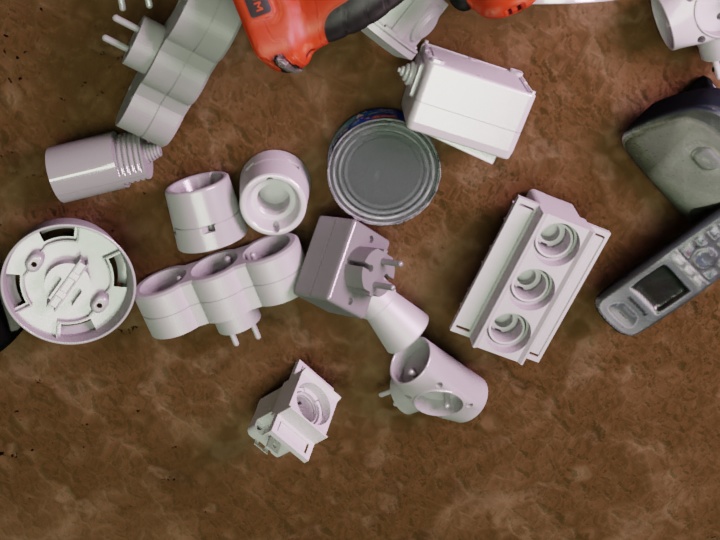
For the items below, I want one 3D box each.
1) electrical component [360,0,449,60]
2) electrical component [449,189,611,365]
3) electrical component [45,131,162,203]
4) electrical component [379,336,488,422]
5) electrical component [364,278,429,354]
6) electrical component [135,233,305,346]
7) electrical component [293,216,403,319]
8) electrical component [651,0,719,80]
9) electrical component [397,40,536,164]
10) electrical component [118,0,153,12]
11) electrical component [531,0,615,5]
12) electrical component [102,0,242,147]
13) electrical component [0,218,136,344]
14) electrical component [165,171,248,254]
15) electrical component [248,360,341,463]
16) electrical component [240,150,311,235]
[{"bbox_3d":[0.018,-0.187,0.745,0.080,0.080,0.051,36,103,-17],"label":"electrical component"},{"bbox_3d":[0.130,0.003,0.846,0.079,0.063,0.121,20,113,-12],"label":"electrical component"},{"bbox_3d":[-0.188,-0.081,0.805,0.081,0.043,0.043,-13,115,4],"label":"electrical component"},{"bbox_3d":[0.052,0.097,0.894,0.079,0.044,0.077,-25,134,35],"label":"electrical component"},{"bbox_3d":[0.018,0.030,0.867,0.044,0.044,0.065,-39,106,15],"label":"electrical component"},{"bbox_3d":[-0.102,0.027,0.854,0.138,0.052,0.073,-18,114,6],"label":"electrical component"},{"bbox_3d":[0.000,0.000,0.815,0.047,0.077,0.065,30,74,-47],"label":"electrical component"},{"bbox_3d":[0.261,-0.177,0.778,0.077,0.044,0.079,-21,114,7],"label":"electrical component"},{"bbox_3d":[0.070,-0.123,0.786,0.096,0.061,0.061,16,113,-10],"label":"electrical component"},{"bbox_3d":[-0.160,-0.215,0.739,0.138,0.052,0.073,-6,115,0],"label":"electrical component"},{"bbox_3d":[0.127,-0.215,0.724,0.108,0.108,0.060,-2,109,-1],"label":"electrical component"},{"bbox_3d":[-0.142,-0.152,0.749,0.074,0.052,0.138,25,131,-21],"label":"electrical component"},{"bbox_3d":[-0.224,0.008,0.828,0.099,0.064,0.099,-4,105,-15],"label":"electrical component"},{"bbox_3d":[-0.118,-0.045,0.819,0.055,0.055,0.047,-12,111,3],"label":"electrical component"},{"bbox_3d":[-0.057,0.120,0.891,0.064,0.081,0.042,-31,114,36],"label":"electrical component"},{"bbox_3d":[-0.065,-0.058,0.819,0.055,0.047,0.055,-1,115,-2],"label":"electrical component"}]
